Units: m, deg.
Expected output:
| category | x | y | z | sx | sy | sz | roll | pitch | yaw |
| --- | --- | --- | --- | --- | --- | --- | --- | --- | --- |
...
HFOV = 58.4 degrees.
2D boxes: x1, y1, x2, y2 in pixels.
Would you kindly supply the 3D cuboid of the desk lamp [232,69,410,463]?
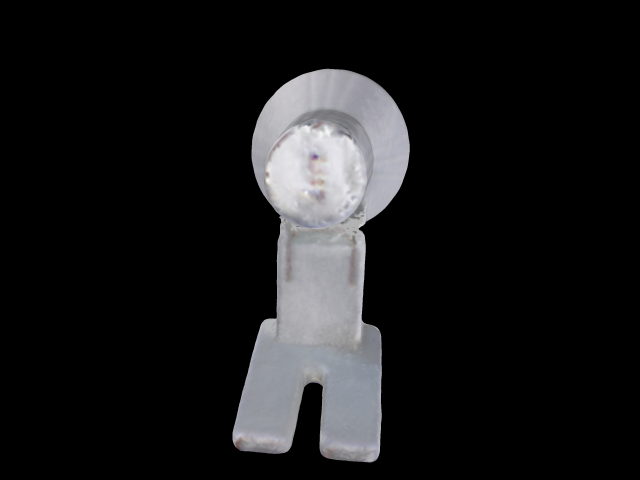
| category | x | y | z | sx | sy | sz | roll | pitch | yaw |
| --- | --- | --- | --- | --- | --- | --- | --- | --- | --- |
| desk lamp | 0.004 | 0.001 | 0.400 | 0.118 | 0.214 | 0.203 | 2 | 31 | 4 |
